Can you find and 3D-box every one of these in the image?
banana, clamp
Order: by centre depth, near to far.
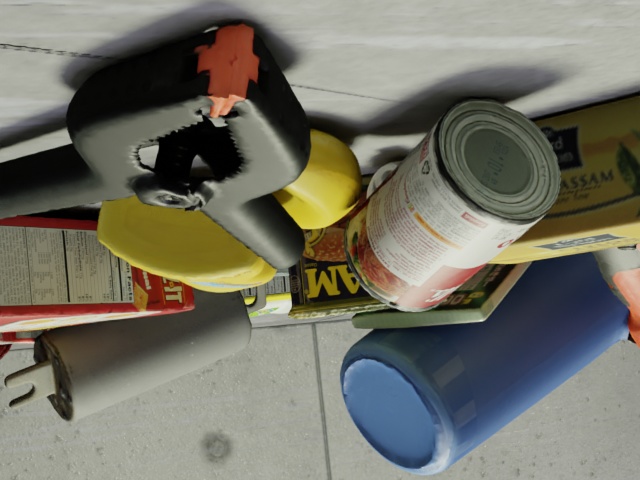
[{"bbox_3d":[-0.070,-0.033,0.444,0.164,0.036,0.210,7,163,-10],"label":"clamp"},{"bbox_3d":[-0.010,-0.033,0.575,0.069,0.037,0.198,19,173,7],"label":"banana"}]

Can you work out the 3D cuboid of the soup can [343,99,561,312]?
[{"bbox_3d":[0.063,-0.015,0.526,0.068,0.068,0.102,-3,155,-27],"label":"soup can"}]

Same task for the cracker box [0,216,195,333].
[{"bbox_3d":[-0.216,0.025,0.721,0.164,0.072,0.213,-9,174,32],"label":"cracker box"}]

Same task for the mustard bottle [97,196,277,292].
[{"bbox_3d":[-0.074,0.002,0.684,0.096,0.058,0.191,9,174,3],"label":"mustard bottle"}]

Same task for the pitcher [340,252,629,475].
[{"bbox_3d":[0.124,0.067,0.816,0.242,0.145,0.149,-30,-172,-35],"label":"pitcher"}]

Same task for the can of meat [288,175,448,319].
[{"bbox_3d":[0.027,0.004,0.697,0.102,0.084,0.057,-8,173,14],"label":"can of meat"}]

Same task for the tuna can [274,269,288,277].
[{"bbox_3d":[-0.018,0.010,0.921,0.086,0.034,0.086,-6,173,-1],"label":"tuna can"}]

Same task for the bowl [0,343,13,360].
[{"bbox_3d":[-0.338,0.068,0.880,0.162,0.055,0.162,-2,-157,1],"label":"bowl"}]

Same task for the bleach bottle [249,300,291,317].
[{"bbox_3d":[-0.100,0.063,1.188,0.250,0.068,0.103,-7,175,-10],"label":"bleach bottle"}]

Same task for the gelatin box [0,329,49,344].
[{"bbox_3d":[-0.248,0.049,0.880,0.030,0.073,0.089,-6,174,12],"label":"gelatin box"}]

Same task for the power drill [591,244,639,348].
[{"bbox_3d":[0.233,0.010,0.692,0.185,0.057,0.187,1,146,47],"label":"power drill"}]

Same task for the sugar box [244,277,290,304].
[{"bbox_3d":[-0.075,0.041,1.047,0.175,0.048,0.094,-7,179,-37],"label":"sugar box"}]
